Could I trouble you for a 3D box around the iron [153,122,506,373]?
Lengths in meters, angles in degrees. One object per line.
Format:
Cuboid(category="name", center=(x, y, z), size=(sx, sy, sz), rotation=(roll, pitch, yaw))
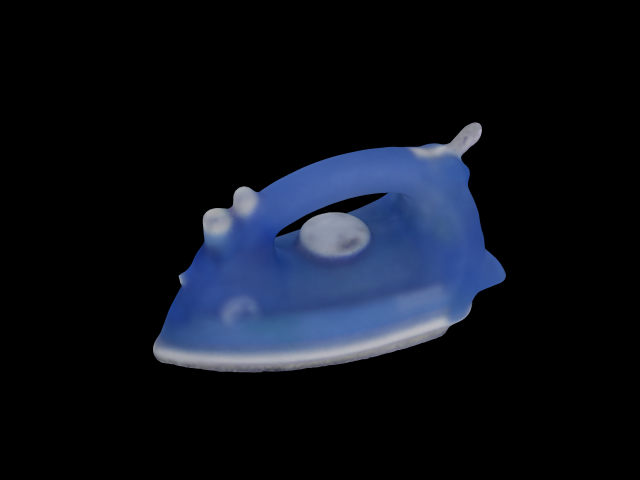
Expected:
Cuboid(category="iron", center=(0.004, 0.001, 0.400), size=(0.259, 0.141, 0.118), rotation=(-14, 40, -17))
